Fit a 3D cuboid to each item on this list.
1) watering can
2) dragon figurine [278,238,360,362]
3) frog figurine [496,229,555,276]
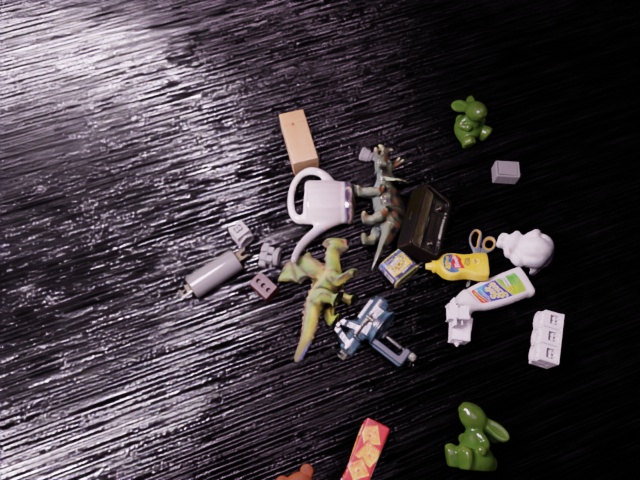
[{"bbox_3d":[0.005,-0.085,1.686,0.224,0.102,0.354,0,65,0],"label":"watering can"},{"bbox_3d":[-0.024,0.152,1.604,0.245,0.119,0.415,29,67,30],"label":"dragon figurine"},{"bbox_3d":[0.651,0.020,1.632,0.160,0.122,0.137,38,91,3],"label":"frog figurine"}]
